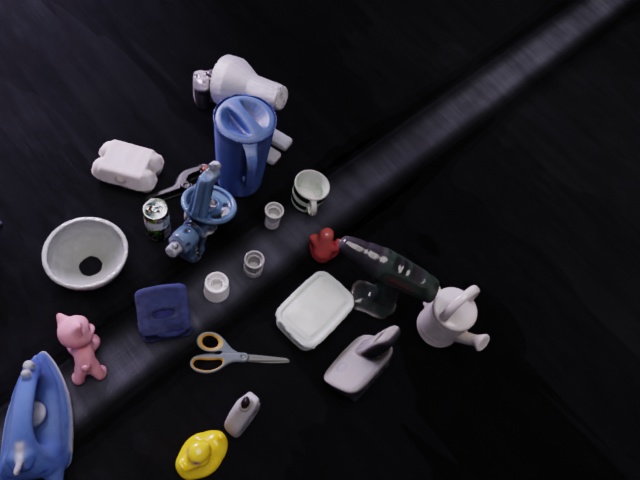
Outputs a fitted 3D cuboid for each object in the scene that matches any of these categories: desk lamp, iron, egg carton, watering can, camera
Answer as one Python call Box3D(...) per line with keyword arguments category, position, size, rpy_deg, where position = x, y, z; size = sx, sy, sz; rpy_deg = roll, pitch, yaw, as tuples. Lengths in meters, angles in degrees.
Box3D(category="desk lamp", position=(-0.159, -0.320, 1.382), size=(0.203, 0.213, 0.118), rpy_deg=(30, 60, 6))
Box3D(category="iron", position=(-0.510, 0.303, 1.011), size=(0.119, 0.141, 0.258), rpy_deg=(-5, 63, -14))
Box3D(category="egg carton", position=(-0.443, -0.168, 1.324), size=(0.150, 0.069, 0.107), rpy_deg=(14, 60, -4))
Box3D(category="watering can", position=(0.290, 0.158, 1.224), size=(0.172, 0.194, 0.101), rpy_deg=(33, 61, 8))
Box3D(category="camera", position=(-0.245, -0.370, 1.457), size=(0.143, 0.101, 0.136), rpy_deg=(-8, 64, -15))

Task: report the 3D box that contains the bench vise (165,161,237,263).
Box3D(category="bench vise", position=(-0.245, -0.056, 1.216), size=(0.121, 0.219, 0.207), rpy_deg=(14, 60, -3))

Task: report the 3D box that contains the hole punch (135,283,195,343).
Box3D(category="hole punch", position=(-0.315, 0.149, 1.164), size=(0.109, 0.091, 0.101), rpy_deg=(-8, 64, -16))

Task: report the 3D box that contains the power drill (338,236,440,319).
Box3D(category="power drill", position=(0.128, 0.087, 1.221), size=(0.229, 0.208, 0.076), rpy_deg=(20, 60, 0))

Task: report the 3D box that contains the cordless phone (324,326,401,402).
Box3D(category="cordless phone", position=(0.090, 0.237, 1.145), size=(0.094, 0.185, 0.148), rpy_deg=(39, 61, 11))

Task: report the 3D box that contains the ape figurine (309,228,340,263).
Box3D(category="ape figurine", position=(0.012, 0.005, 1.310), size=(0.077, 0.092, 0.076), rpy_deg=(28, 60, 5))

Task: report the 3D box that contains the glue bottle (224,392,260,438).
Box3D(category="glue bottle", position=(-0.141, 0.315, 1.062), size=(0.037, 0.173, 0.078), rpy_deg=(36, 61, 10))

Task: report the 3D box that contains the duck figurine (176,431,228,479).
Box3D(category="duck figurine", position=(-0.217, 0.391, 1.055), size=(0.105, 0.086, 0.077), rpy_deg=(-33, 73, -25))

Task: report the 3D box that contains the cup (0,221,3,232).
Box3D(category="cup", position=(-0.679, 0.021, 1.157), size=(0.091, 0.095, 0.118), rpy_deg=(29, 60, 5))

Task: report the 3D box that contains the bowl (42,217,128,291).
Box3D(category="bowl", position=(-0.484, 0.039, 1.199), size=(0.167, 0.074, 0.167), rpy_deg=(5, 61, -9))

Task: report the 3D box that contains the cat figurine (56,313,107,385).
Box3D(category="cat figurine", position=(-0.458, 0.200, 1.091), size=(0.067, 0.117, 0.127), rpy_deg=(-16, 66, -19))
